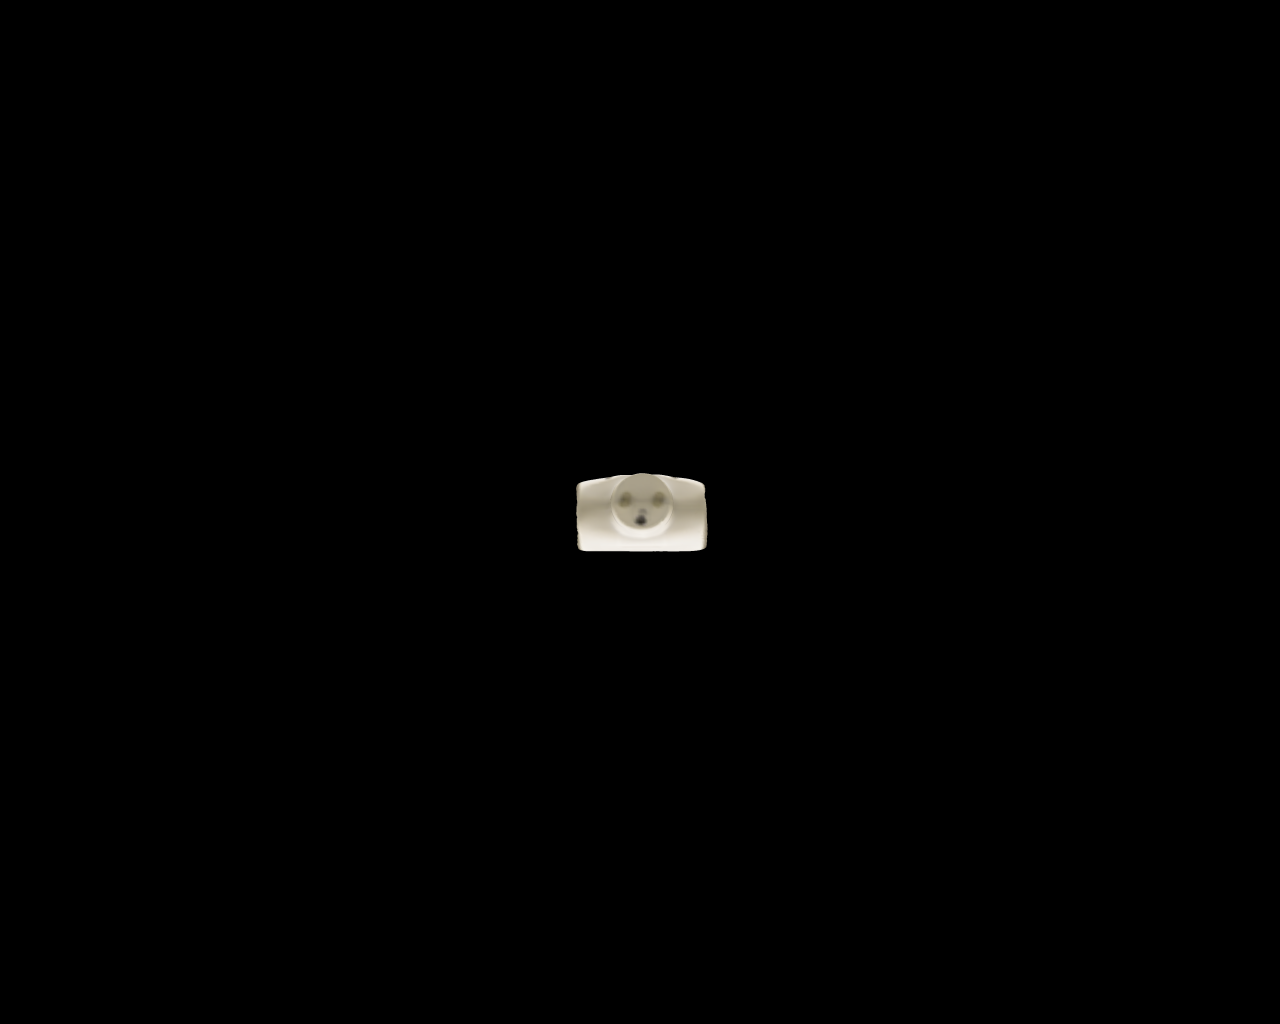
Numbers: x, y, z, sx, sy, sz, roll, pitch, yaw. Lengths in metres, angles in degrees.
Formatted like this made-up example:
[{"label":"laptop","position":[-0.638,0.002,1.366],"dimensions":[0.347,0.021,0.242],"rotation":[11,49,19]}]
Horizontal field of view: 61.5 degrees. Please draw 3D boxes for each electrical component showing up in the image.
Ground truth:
[{"label":"electrical component","position":[0.001,-0.003,0.650],"dimensions":[0.077,0.043,0.079],"rotation":[0,-15,0]}]
